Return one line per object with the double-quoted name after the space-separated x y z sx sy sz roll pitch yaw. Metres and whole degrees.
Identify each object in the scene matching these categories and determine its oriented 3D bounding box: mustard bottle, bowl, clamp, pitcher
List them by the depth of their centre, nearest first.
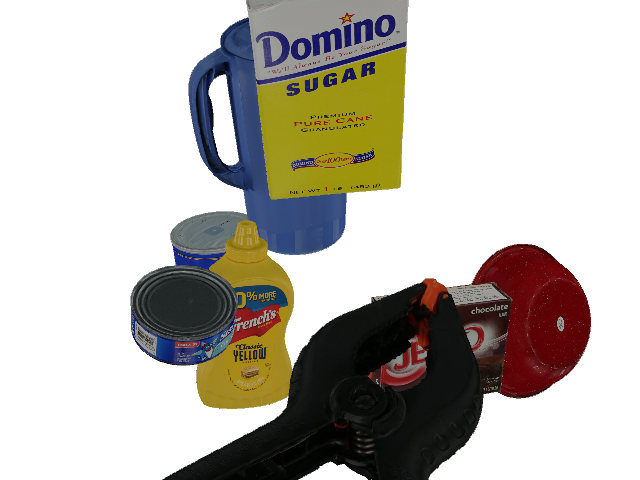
0.023 0.081 0.416 0.120 0.039 0.171 29 50 21 "clamp"
-0.074 0.072 1.060 0.096 0.192 0.058 -3 23 -14 "mustard bottle"
0.225 0.084 1.091 0.161 0.162 0.055 0 -1 -34 "bowl"
-0.040 -0.107 1.121 0.149 0.243 0.144 9 35 17 "pitcher"

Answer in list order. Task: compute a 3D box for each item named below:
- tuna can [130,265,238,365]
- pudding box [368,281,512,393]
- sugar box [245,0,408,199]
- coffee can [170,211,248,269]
-0.111 0.060 0.863 0.086 0.034 0.086 5 40 -5 "tuna can"
0.095 0.085 0.868 0.113 0.090 0.039 -8 29 -19 "pudding box"
0.006 -0.097 0.666 0.093 0.048 0.176 -6 -34 -1 "sugar box"
-0.117 0.050 1.262 0.103 0.140 0.103 -4 26 2 "coffee can"
